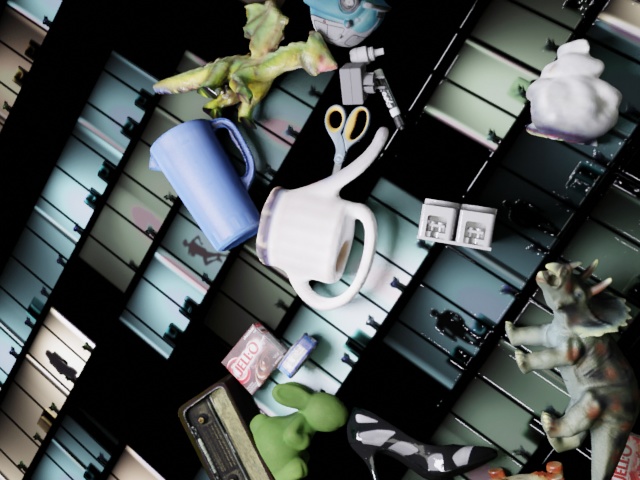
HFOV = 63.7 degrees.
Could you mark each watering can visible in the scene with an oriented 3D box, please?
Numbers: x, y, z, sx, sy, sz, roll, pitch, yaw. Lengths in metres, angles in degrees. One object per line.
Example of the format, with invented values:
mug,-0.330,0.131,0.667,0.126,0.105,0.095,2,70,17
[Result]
watering can,0.003,-0.047,0.941,0.225,0.104,0.345,14,98,17

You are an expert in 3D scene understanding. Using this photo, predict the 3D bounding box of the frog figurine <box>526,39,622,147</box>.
frog figurine,0.402,-0.235,0.812,0.138,0.123,0.157,21,110,35

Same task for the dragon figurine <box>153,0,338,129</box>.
dragon figurine,-0.151,-0.359,1.010,0.413,0.120,0.245,22,79,30
